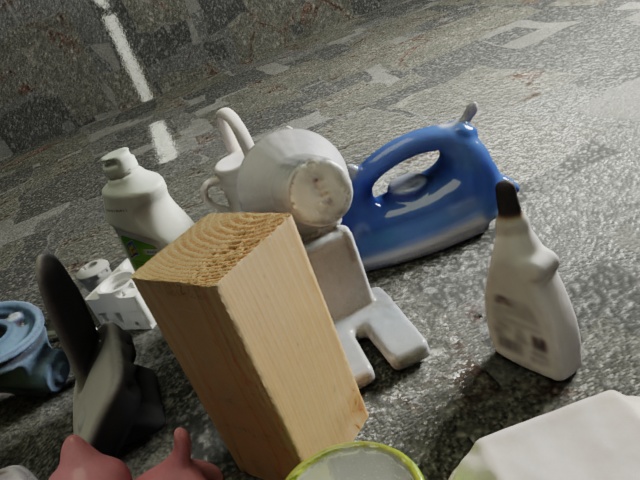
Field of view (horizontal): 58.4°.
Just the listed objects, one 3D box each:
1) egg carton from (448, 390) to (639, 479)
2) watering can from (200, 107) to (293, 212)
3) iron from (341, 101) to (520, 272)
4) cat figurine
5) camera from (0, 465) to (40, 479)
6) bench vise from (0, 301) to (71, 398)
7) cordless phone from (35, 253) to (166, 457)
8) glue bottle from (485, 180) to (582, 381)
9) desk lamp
[{"bbox_3d":[0.158,0.156,0.341,0.150,0.069,0.107,-21,27,-1],"label":"egg carton"},{"bbox_3d":[-0.102,-0.113,0.870,0.100,0.194,0.173,9,39,44],"label":"watering can"},{"bbox_3d":[0.101,-0.062,0.699,0.258,0.142,0.118,-23,27,-6],"label":"iron"},{"bbox_3d":[-0.147,0.189,0.431,0.128,0.118,0.067,-27,28,-13],"label":"cat figurine"},{"bbox_3d":[-0.293,0.231,0.471,0.143,0.101,0.136,-28,28,-16],"label":"camera"},{"bbox_3d":[-0.423,0.107,0.655,0.207,0.220,0.121,-19,27,2],"label":"bench vise"},{"bbox_3d":[-0.234,0.111,0.558,0.094,0.185,0.147,-29,28,-16],"label":"cordless phone"},{"bbox_3d":[0.162,0.030,0.456,0.037,0.173,0.077,-33,30,-23],"label":"glue bottle"},{"bbox_3d":[0.005,0.002,0.567,0.118,0.214,0.202,-25,28,-9],"label":"desk lamp"}]
